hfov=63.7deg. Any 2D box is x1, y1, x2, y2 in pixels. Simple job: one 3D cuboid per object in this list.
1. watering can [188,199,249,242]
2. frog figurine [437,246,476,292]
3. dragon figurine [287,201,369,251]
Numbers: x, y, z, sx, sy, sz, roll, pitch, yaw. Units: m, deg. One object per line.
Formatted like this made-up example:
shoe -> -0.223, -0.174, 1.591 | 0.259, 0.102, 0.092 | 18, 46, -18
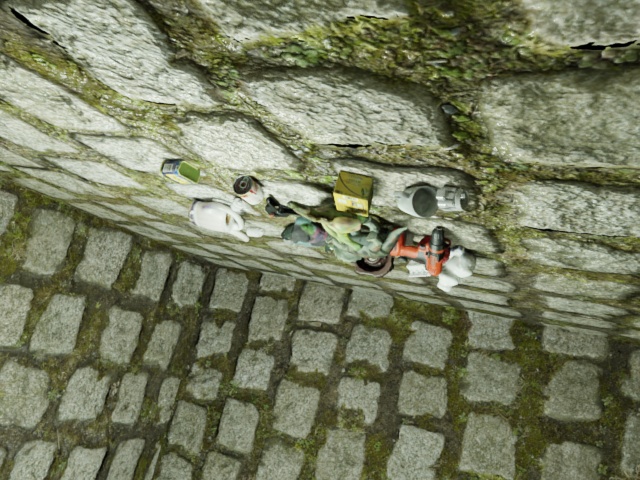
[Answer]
watering can -> -0.418, -0.076, 2.147 | 0.224, 0.106, 0.341 | 12, -21, 10
frog figurine -> 0.495, 0.113, 1.862 | 0.122, 0.161, 0.137 | 20, -14, -29
dragon figurine -> 0.005, -0.080, 1.580 | 0.240, 0.122, 0.413 | 25, -1, -39
